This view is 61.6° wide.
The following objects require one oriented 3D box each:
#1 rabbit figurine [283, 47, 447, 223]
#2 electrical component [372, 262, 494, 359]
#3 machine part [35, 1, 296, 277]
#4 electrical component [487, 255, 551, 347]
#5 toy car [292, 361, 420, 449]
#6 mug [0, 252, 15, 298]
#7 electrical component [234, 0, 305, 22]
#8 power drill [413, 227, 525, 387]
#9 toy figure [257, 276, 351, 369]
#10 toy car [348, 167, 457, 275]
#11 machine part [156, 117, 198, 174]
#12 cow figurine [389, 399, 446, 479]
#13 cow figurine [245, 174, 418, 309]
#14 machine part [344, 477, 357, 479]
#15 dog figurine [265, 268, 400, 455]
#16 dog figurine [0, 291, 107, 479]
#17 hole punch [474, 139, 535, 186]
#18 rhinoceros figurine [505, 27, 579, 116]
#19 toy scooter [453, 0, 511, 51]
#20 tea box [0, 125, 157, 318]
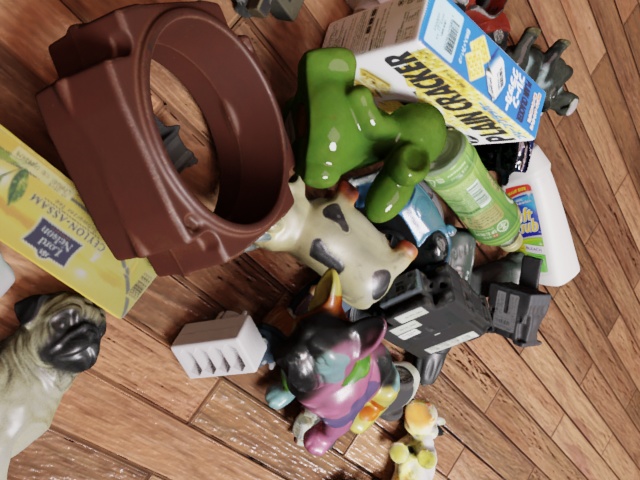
[{"bbox_3d":[0.061,-0.108,0.549,0.170,0.121,0.159,-1,57,-18],"label":"rabbit figurine"},{"bbox_3d":[0.132,0.086,0.660,0.134,0.115,0.058,37,35,-39],"label":"electrical component"},{"bbox_3d":[-0.108,-0.087,0.450,0.201,0.087,0.201,-47,120,-57],"label":"machine part"},{"bbox_3d":[0.277,0.082,0.745,0.048,0.075,0.119,2,102,-33],"label":"electrical component"},{"bbox_3d":[0.051,0.215,0.713,0.202,0.056,0.073,-10,125,-32],"label":"toy car"},{"bbox_3d":[-0.292,0.039,0.406,0.107,0.110,0.080,-43,120,-35],"label":"mug"},{"bbox_3d":[-0.048,-0.268,0.542,0.078,0.045,0.102,15,96,-65],"label":"electrical component"},{"bbox_3d":[0.226,0.094,0.807,0.207,0.086,0.231,-1,99,-27],"label":"power drill"},{"bbox_3d":[-0.024,0.093,0.635,0.154,0.058,0.064,-32,112,-20],"label":"toy figure"},{"bbox_3d":[0.103,-0.031,0.678,0.161,0.109,0.103,57,44,-19],"label":"toy car"},{"bbox_3d":[-0.179,-0.101,0.491,0.084,0.039,0.138,-44,124,-13],"label":"machine part"},{"bbox_3d":[0.146,0.308,0.794,0.098,0.068,0.167,-4,108,-65],"label":"cow figurine"},{"bbox_3d":[-0.001,-0.002,0.593,0.195,0.085,0.127,43,67,-9],"label":"cow figurine"},{"bbox_3d":[-0.007,0.390,0.706,0.243,0.079,0.079,-23,113,-30],"label":"machine part"},{"bbox_3d":[0.028,0.122,0.576,0.191,0.109,0.219,-19,142,-34],"label":"dog figurine"},{"bbox_3d":[-0.287,0.118,0.442,0.172,0.121,0.190,28,70,-40],"label":"dog figurine"},{"bbox_3d":[0.243,-0.149,0.735,0.092,0.116,0.142,-3,103,-43],"label":"hole punch"},{"bbox_3d":[0.318,-0.237,0.787,0.190,0.073,0.112,11,93,-36],"label":"rhinoceros figurine"},{"bbox_3d":[0.190,-0.323,0.677,0.184,0.075,0.135,12,94,-40],"label":"toy scooter"},{"bbox_3d":[-0.221,-0.016,0.444,0.169,0.098,0.068,45,74,-33],"label":"tea box"}]
